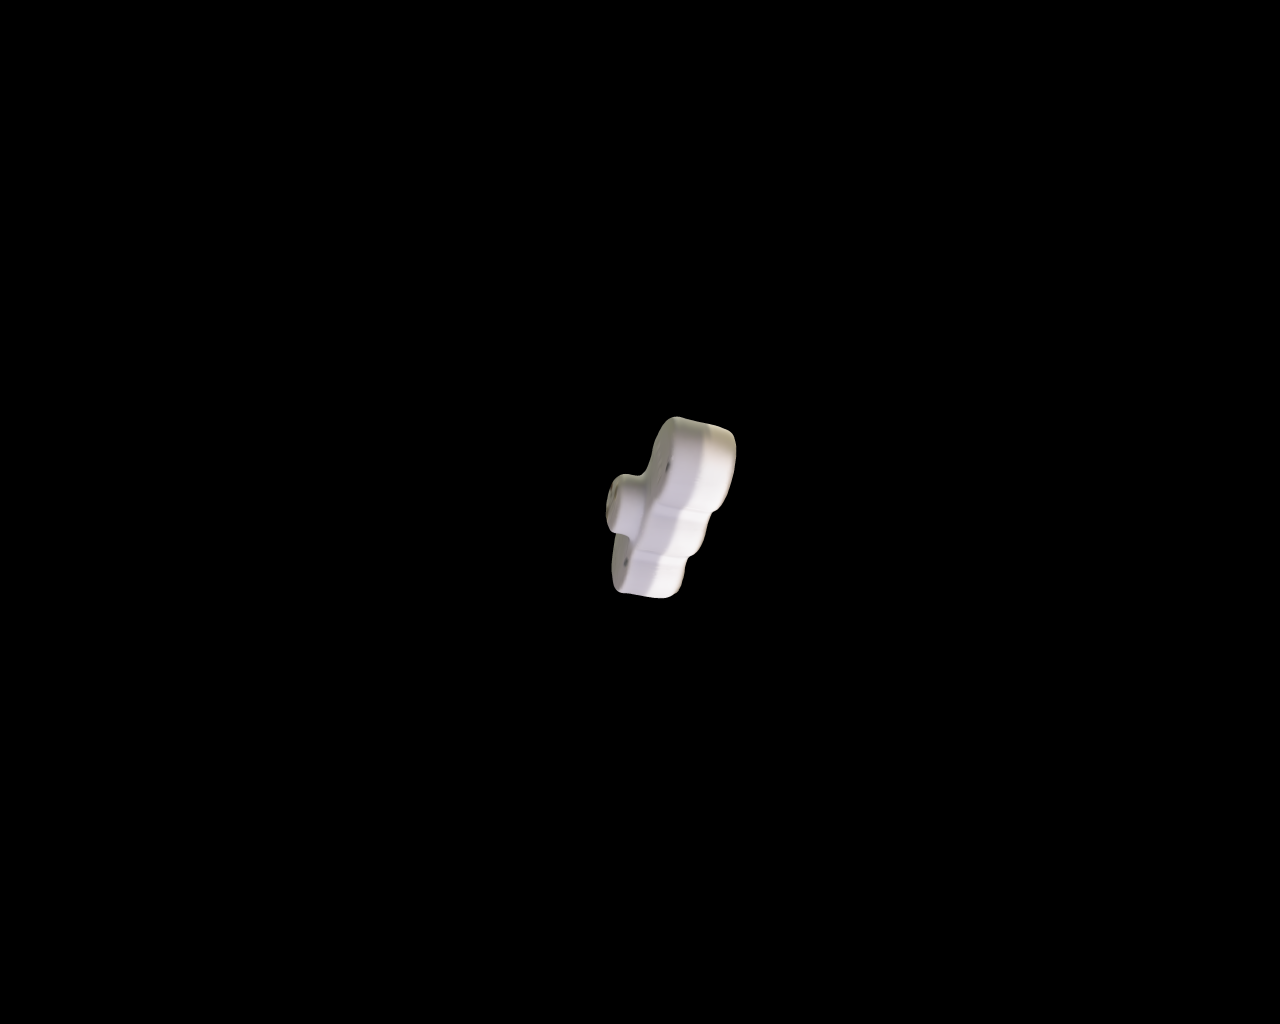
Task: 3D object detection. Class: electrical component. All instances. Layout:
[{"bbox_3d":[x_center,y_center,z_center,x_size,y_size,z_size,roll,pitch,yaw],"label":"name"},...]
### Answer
[{"bbox_3d":[0.001,-0.003,0.650,0.074,0.052,0.138,11,-43,-12],"label":"electrical component"}]
